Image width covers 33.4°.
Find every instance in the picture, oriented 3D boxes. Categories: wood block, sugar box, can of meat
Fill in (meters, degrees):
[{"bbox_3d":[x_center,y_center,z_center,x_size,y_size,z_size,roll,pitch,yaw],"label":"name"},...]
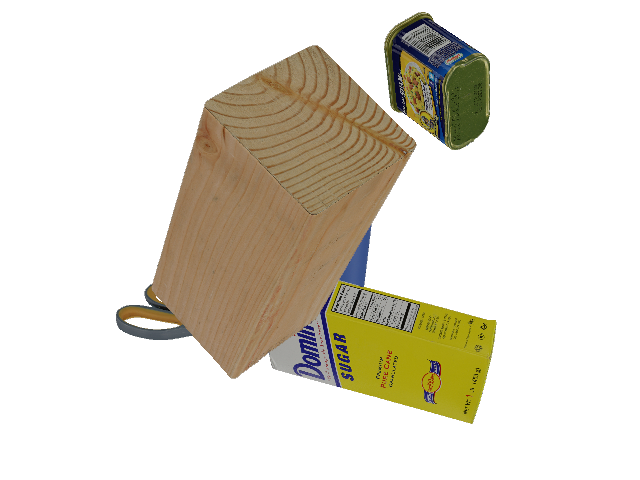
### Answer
[{"bbox_3d":[-0.031,-0.011,0.671,0.090,0.091,0.206,-34,-16,-33],"label":"wood block"},{"bbox_3d":[0.047,0.085,0.862,0.176,0.093,0.048,12,46,8],"label":"sugar box"},{"bbox_3d":[0.109,-0.144,0.975,0.057,0.102,0.084,-32,50,-18],"label":"can of meat"}]

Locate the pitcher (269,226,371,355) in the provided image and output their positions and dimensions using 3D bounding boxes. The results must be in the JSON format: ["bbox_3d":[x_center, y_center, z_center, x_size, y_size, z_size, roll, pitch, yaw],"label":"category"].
[{"bbox_3d":[-0.016,0.027,1.254,0.149,0.243,0.144,11,19,24],"label":"pitcher"}]

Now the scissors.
[{"bbox_3d":[-0.095,0.075,1.038,0.201,0.016,0.096,5,31,0],"label":"scissors"}]
